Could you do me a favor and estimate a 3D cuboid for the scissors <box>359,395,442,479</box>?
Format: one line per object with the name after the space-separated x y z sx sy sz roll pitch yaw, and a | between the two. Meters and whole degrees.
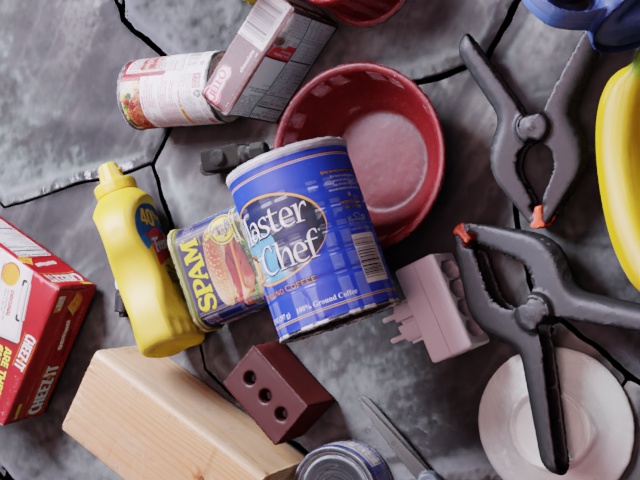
0.114 0.207 0.909 0.096 0.016 0.202 -30 77 23 | scissors

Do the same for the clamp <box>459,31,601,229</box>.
0.183 -0.097 0.856 0.120 0.039 0.171 -13 88 33 | clamp

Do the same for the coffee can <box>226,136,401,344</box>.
-0.006 0.001 0.856 0.103 0.102 0.140 -23 81 26 | coffee can

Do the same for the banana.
0.235 -0.047 0.810 0.037 0.069 0.198 -2 80 -2 | banana

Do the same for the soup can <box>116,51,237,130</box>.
-0.130 -0.140 1.003 0.102 0.068 0.068 -1 90 27 | soup can

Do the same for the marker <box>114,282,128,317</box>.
-0.196 0.017 1.067 0.020 0.020 0.121 1 91 28 | marker

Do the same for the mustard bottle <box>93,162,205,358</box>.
-0.170 0.014 1.010 0.058 0.096 0.192 -25 78 9 | mustard bottle

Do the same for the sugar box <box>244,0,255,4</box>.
-0.085 -0.260 0.916 0.093 0.176 0.048 -48 71 21 | sugar box

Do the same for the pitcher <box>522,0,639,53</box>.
0.200 -0.268 0.789 0.145 0.149 0.243 -34 72 30 | pitcher

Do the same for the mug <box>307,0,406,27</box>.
0.022 -0.247 0.913 0.093 0.081 0.117 -4 89 28 | mug

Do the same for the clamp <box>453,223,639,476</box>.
0.185 0.055 0.840 0.165 0.036 0.210 -45 61 26 | clamp

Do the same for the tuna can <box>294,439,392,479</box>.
0.020 0.222 0.948 0.086 0.033 0.086 0 91 28 | tuna can

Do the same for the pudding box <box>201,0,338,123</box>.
-0.044 -0.160 0.945 0.039 0.089 0.114 42 108 19 | pudding box

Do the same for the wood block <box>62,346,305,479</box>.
-0.127 0.191 0.995 0.206 0.090 0.091 32 104 24 | wood block

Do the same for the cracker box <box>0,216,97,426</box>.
-0.354 0.066 1.123 0.214 0.072 0.164 32 106 23 | cracker box

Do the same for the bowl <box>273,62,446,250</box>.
0.042 -0.069 0.920 0.162 0.055 0.162 1 91 28 | bowl

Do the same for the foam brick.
-0.037 0.138 0.967 0.078 0.051 0.053 46 110 20 | foam brick

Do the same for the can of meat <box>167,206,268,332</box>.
-0.082 0.023 0.987 0.084 0.057 0.102 -23 81 23 | can of meat
